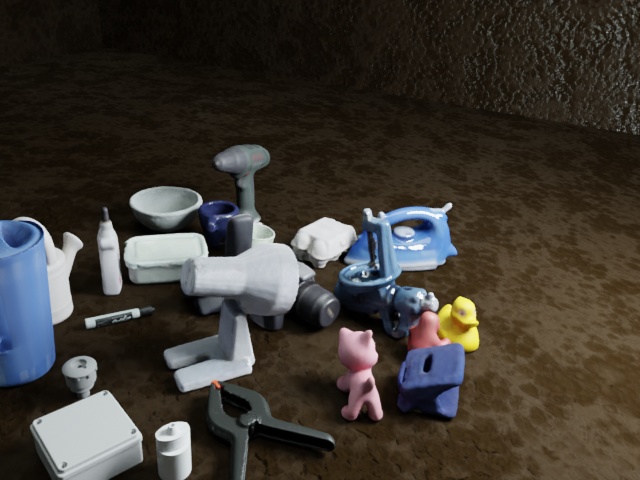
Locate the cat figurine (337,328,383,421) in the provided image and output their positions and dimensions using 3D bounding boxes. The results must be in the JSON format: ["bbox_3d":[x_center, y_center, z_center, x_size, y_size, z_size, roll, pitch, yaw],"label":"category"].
[{"bbox_3d":[0.063,0.198,0.896,0.067,0.118,0.127,0,28,-10],"label":"cat figurine"}]

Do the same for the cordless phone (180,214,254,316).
[{"bbox_3d":[-0.188,0.038,1.085,0.148,0.185,0.093,-14,33,-32],"label":"cordless phone"}]

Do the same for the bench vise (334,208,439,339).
[{"bbox_3d":[0.129,0.056,1.067,0.207,0.220,0.122,14,29,16],"label":"bench vise"}]

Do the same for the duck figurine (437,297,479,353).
[{"bbox_3d":[0.259,0.145,1.064,0.078,0.086,0.104,-4,29,-17],"label":"duck figurine"}]

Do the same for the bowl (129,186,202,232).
[{"bbox_3d":[-0.366,-0.065,1.369,0.167,0.075,0.167,4,28,-2],"label":"bowl"}]

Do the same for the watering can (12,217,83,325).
[{"bbox_3d":[-0.497,0.045,1.010,0.101,0.194,0.173,5,28,1],"label":"watering can"}]

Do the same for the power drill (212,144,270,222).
[{"bbox_3d":[-0.192,-0.133,1.385,0.075,0.208,0.230,13,29,15],"label":"power drill"}]

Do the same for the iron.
[{"bbox_3d":[0.183,-0.014,1.295,0.259,0.141,0.118,-4,29,-16],"label":"iron"}]

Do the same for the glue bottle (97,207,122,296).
[{"bbox_3d":[-0.407,0.017,1.101,0.037,0.173,0.078,-5,29,-18],"label":"glue bottle"}]

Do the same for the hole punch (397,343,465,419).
[{"bbox_3d":[0.176,0.216,0.911,0.101,0.091,0.109,10,28,10],"label":"hole punch"}]

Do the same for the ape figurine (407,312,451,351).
[{"bbox_3d":[0.189,0.167,1.004,0.076,0.092,0.077,-19,36,-38],"label":"ape figurine"}]

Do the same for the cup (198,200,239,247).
[{"bbox_3d":[-0.232,-0.026,1.296,0.091,0.095,0.118,6,28,2],"label":"cup"}]

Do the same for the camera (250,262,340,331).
[{"bbox_3d":[-0.041,0.107,1.071,0.136,0.101,0.143,27,35,35],"label":"camera"}]

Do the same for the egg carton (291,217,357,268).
[{"bbox_3d":[0.012,0.005,1.307,0.107,0.069,0.151,23,32,30],"label":"egg carton"}]

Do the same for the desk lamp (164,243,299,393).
[{"bbox_3d":[-0.142,0.113,0.920,0.204,0.214,0.117,-12,32,-29],"label":"desk lamp"}]
